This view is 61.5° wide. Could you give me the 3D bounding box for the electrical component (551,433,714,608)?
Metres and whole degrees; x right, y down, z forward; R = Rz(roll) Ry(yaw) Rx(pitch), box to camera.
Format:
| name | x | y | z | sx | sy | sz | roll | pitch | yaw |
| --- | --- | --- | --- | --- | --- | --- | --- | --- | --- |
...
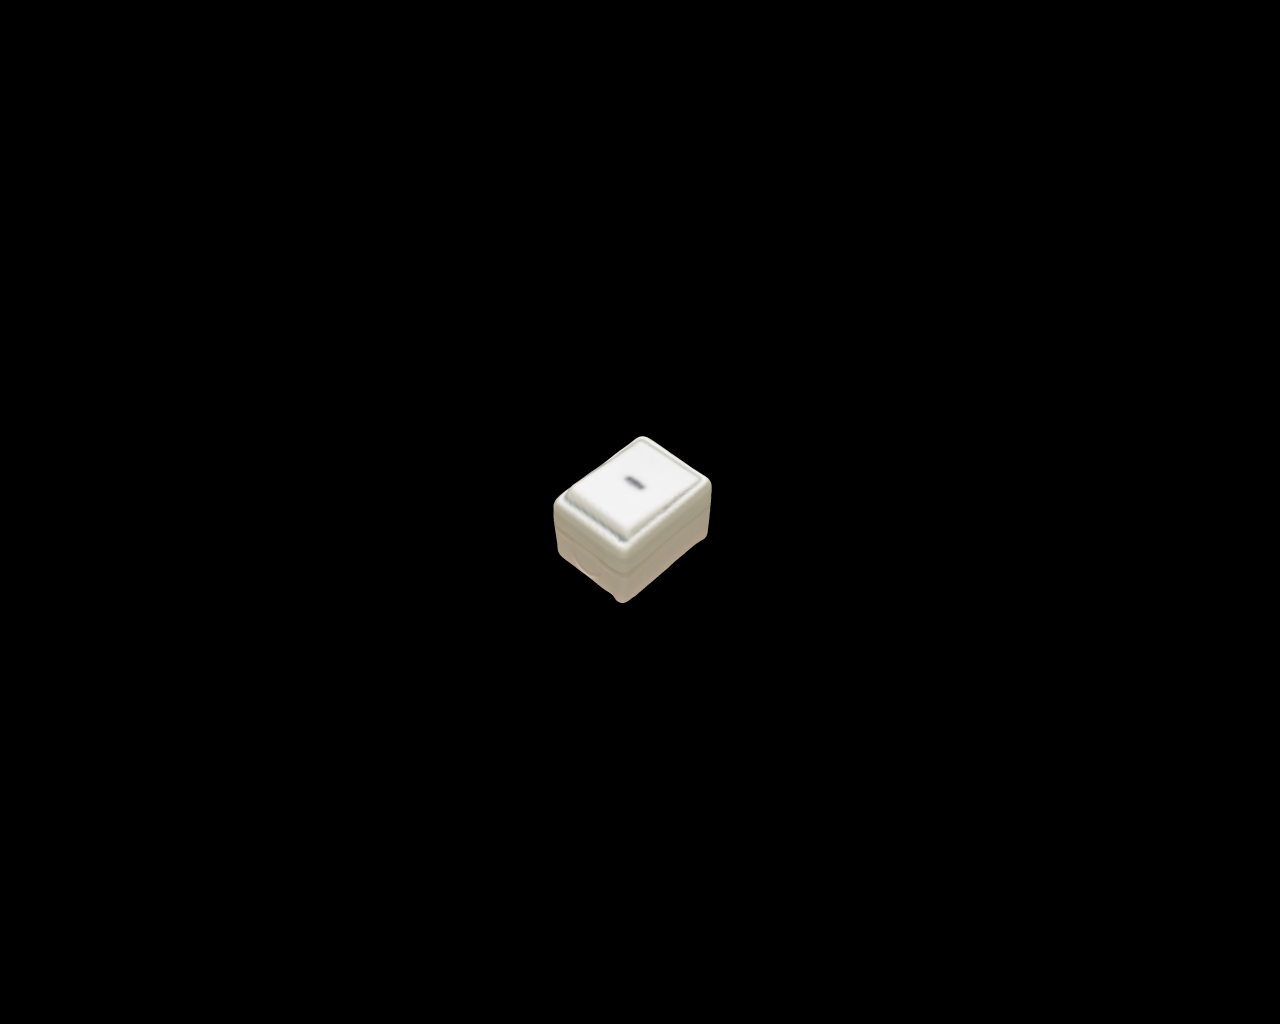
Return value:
| name | x | y | z | sx | sy | sz | roll | pitch | yaw |
| --- | --- | --- | --- | --- | --- | --- | --- | --- | --- |
| electrical component | 0.001 | -0.003 | 0.650 | 0.062 | 0.061 | 0.096 | 36 | 58 | 27 |
